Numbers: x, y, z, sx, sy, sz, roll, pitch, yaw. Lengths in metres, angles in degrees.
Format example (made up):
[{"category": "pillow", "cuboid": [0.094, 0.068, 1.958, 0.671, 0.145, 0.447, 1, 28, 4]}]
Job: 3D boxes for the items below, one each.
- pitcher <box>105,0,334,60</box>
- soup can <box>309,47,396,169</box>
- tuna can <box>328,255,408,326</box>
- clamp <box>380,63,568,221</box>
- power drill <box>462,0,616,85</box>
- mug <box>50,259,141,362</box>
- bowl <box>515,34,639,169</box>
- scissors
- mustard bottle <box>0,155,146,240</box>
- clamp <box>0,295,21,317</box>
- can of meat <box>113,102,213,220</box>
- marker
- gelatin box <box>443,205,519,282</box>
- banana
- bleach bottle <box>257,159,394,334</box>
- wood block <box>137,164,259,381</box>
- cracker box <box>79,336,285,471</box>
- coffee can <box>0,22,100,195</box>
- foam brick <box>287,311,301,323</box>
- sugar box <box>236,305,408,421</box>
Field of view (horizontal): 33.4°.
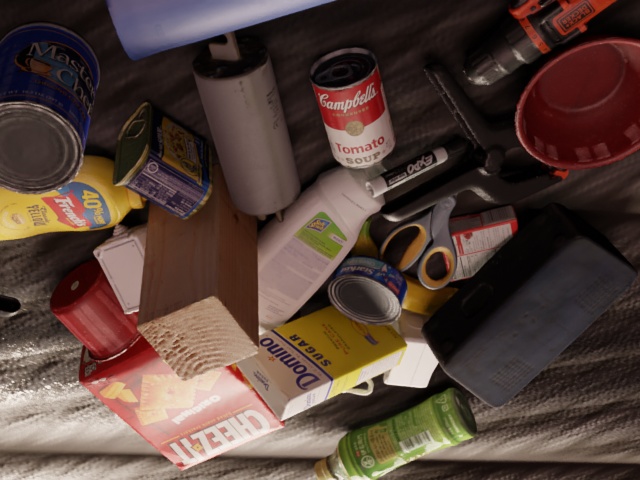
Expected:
[{"category": "pitcher", "cuboid": [-0.068, -0.249, 0.912, 0.243, 0.149, 0.145, -13, 116, 3]}, {"category": "soup can", "cuboid": [0.034, -0.131, 1.062, 0.068, 0.068, 0.102, -12, 131, 7]}, {"category": "tuna can", "cuboid": [0.054, 0.056, 1.192, 0.086, 0.033, 0.086, 15, 142, 12]}, {"category": "clamp", "cuboid": [0.164, -0.078, 1.106, 0.209, 0.036, 0.165, 15, 106, -29]}, {"category": "power drill", "cuboid": [0.173, -0.246, 0.981, 0.185, 0.057, 0.187, -35, 127, 20]}, {"category": "mug", "cuboid": [-0.241, 0.068, 1.209, 0.117, 0.093, 0.081, -43, 121, -8]}, {"category": "bowl", "cuboid": [0.268, -0.148, 1.064, 0.162, 0.055, 0.162, -4, 135, -4]}, {"category": "scissors", "cuboid": [0.148, -0.024, 1.163, 0.096, 0.016, 0.202, 43, 110, -8]}, {"category": "mustard bottle", "cuboid": [-0.261, -0.047, 1.119, 0.191, 0.058, 0.096, -6, 141, 0]}, {"category": "clamp", "cuboid": [-0.430, 0.060, 1.214, 0.172, 0.039, 0.120, -16, 123, 15]}, {"category": "can of meat", "cuboid": [-0.156, -0.078, 1.074, 0.083, 0.102, 0.058, 31, 121, -28]}, {"category": "marker", "cuboid": [0.102, -0.078, 1.111, 0.121, 0.020, 0.020, -27, 133, -17]}, {"category": "gelatin box", "cuboid": [0.182, 0.004, 1.210, 0.089, 0.030, 0.073, -13, 131, 8]}, {"category": "banana", "cuboid": [0.101, 0.048, 1.237, 0.197, 0.037, 0.070, 34, 123, -28]}, {"category": "bleach bottle", "cuboid": [-0.008, 0.001, 1.176, 0.102, 0.068, 0.251, 31, 119, -31]}, {"category": "wood block", "cuboid": [-0.121, 0.030, 1.097, 0.090, 0.206, 0.090, -23, 128, 15]}, {"category": "cracker box", "cuboid": [-0.165, 0.181, 1.311, 0.164, 0.072, 0.213, -25, 128, 18]}, {"category": "coffee can", "cuboid": [-0.265, -0.125, 1.000, 0.103, 0.140, 0.103, -2, 130, -2]}, {"category": "foam brick", "cuboid": [-0.052, 0.127, 1.286, 0.053, 0.051, 0.078, 4, 130, -6]}, {"category": "sugar box", "cuboid": [0.003, 0.129, 1.210, 0.175, 0.093, 0.048, -19, 144, -36]}]
